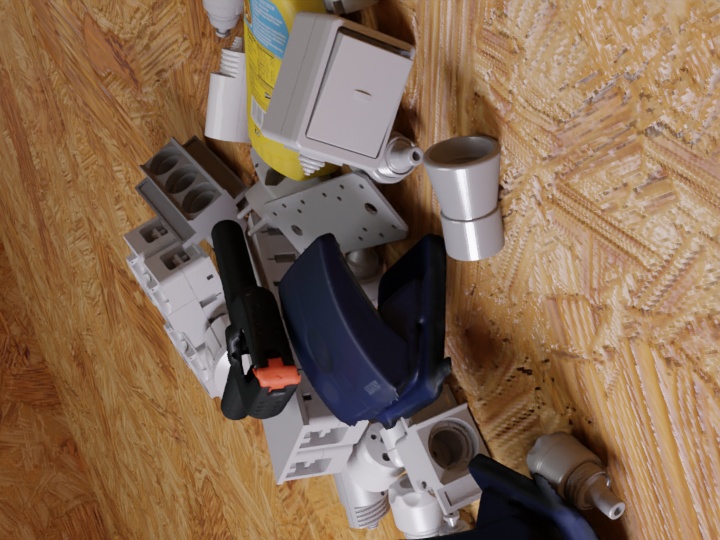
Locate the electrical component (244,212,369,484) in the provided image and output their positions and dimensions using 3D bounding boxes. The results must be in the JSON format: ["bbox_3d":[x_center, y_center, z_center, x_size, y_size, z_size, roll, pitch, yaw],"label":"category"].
[{"bbox_3d":[-0.047,0.058,0.850,0.105,0.060,0.186,113,146,-53],"label":"electrical component"}]

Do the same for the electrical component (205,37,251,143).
[{"bbox_3d":[-0.100,-0.147,0.869,0.043,0.043,0.081,31,117,56],"label":"electrical component"}]

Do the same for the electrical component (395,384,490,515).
[{"bbox_3d":[0.056,0.127,0.752,0.081,0.042,0.064,66,159,12],"label":"electrical component"}]

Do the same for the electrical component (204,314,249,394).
[{"bbox_3d":[-0.107,0.079,1.018,0.051,0.080,0.080,-126,28,-44],"label":"electrical component"}]

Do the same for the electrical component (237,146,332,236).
[{"bbox_3d":[-0.061,-0.059,0.823,0.077,0.079,0.043,56,-166,30],"label":"electrical component"}]

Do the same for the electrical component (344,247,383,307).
[{"bbox_3d":[0.000,0.000,0.783,0.035,0.035,0.061,48,145,41],"label":"electrical component"}]

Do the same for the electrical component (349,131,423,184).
[{"bbox_3d":[0.020,-0.072,0.686,0.061,0.035,0.035,8,116,60],"label":"electrical component"}]

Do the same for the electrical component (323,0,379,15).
[{"bbox_3d":[-0.010,-0.184,0.660,0.040,0.040,0.046,25,136,59],"label":"electrical component"}]

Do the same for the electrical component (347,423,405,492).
[{"bbox_3d":[0.017,0.145,0.845,0.045,0.045,0.055,61,154,20],"label":"electrical component"}]

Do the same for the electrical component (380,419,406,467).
[{"bbox_3d":[0.030,0.114,0.807,0.061,0.035,0.035,67,156,13],"label":"electrical component"}]

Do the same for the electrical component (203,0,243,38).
[{"bbox_3d":[-0.105,-0.216,0.836,0.040,0.040,0.078,55,152,30],"label":"electrical component"}]

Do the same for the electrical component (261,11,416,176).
[{"bbox_3d":[-0.014,-0.102,0.656,0.061,0.062,0.096,28,103,57],"label":"electrical component"}]

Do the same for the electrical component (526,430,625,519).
[{"bbox_3d":[0.124,0.119,0.608,0.061,0.035,0.035,37,140,48],"label":"electrical component"}]

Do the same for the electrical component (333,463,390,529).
[{"bbox_3d":[0.002,0.180,0.906,0.043,0.043,0.081,13,120,62],"label":"electrical component"}]

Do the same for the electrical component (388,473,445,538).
[{"bbox_3d":[0.048,0.187,0.814,0.043,0.043,0.062,15,123,62],"label":"electrical component"}]

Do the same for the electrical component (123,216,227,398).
[{"bbox_3d":[-0.165,0.044,1.079,0.105,0.060,0.186,43,160,46],"label":"electrical component"}]

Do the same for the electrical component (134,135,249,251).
[{"bbox_3d":[-0.153,-0.068,1.014,0.121,0.079,0.063,43,174,46],"label":"electrical component"}]

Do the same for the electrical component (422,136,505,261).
[{"bbox_3d":[0.062,-0.038,0.614,0.044,0.044,0.065,34,142,53],"label":"electrical component"}]

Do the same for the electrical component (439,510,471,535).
[{"bbox_3d":[0.073,0.211,0.782,0.040,0.040,0.078,21,126,60],"label":"electrical component"}]
